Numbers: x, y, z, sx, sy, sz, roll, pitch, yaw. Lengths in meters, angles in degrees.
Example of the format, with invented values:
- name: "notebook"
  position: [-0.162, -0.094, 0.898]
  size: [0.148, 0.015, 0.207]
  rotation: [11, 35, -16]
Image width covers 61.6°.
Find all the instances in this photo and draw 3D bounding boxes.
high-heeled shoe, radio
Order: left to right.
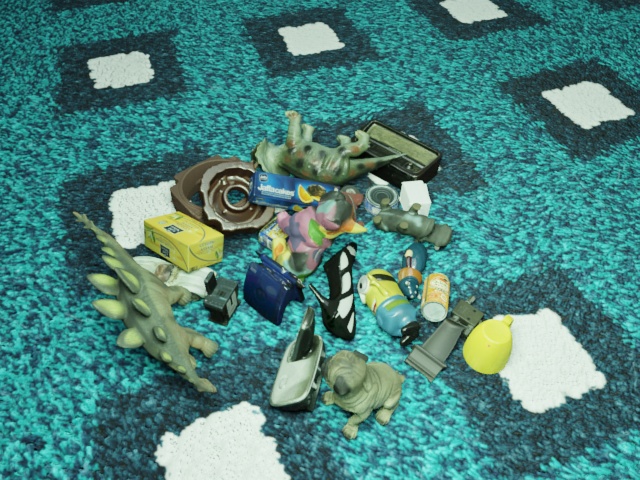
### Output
- name: "high-heeled shoe"
  position: [0.064, 0.102, 1.165]
  size: [0.145, 0.086, 0.249]
  rotation: [48, 41, -2]
- name: "radio"
  position: [0.194, -0.223, 1.435]
  size: [0.230, 0.073, 0.131]
  rotation: [32, 55, 23]

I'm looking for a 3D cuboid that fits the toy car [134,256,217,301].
- name: "toy car"
  position: [-0.323, 0.082, 1.167]
  size: [0.202, 0.056, 0.073]
  rotation: [8, 49, 6]

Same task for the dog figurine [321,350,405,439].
- name: "dog figurine"
  position: [0.087, 0.243, 0.950]
  size: [0.172, 0.190, 0.121]
  rotation: [-33, 57, -28]

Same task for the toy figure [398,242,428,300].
- name: "toy figure"
  position: [0.204, 0.072, 1.188]
  size: [0.064, 0.057, 0.154]
  rotation: [30, 48, -7]

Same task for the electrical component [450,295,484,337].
- name: "electrical component"
  position: [0.314, 0.159, 1.138]
  size: [0.063, 0.021, 0.094]
  rotation: [33, 60, 24]

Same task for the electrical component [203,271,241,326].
- name: "electrical component"
  position: [-0.202, 0.114, 1.102]
  size: [0.048, 0.119, 0.075]
  rotation: [17, 48, 13]

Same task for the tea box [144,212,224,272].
- name: "tea box"
  position: [-0.303, 0.000, 1.191]
  size: [0.170, 0.068, 0.098]
  rotation: [24, 29, 34]

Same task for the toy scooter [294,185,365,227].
- name: "toy scooter"
  position: [0.035, -0.066, 1.296]
  size: [0.184, 0.075, 0.135]
  rotation: [-14, 51, -19]

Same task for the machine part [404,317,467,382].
- name: "machine part"
  position: [0.236, 0.212, 1.077]
  size: [0.084, 0.039, 0.139]
  rotation: [34, 68, 31]

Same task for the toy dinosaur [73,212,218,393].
- name: "toy dinosaur"
  position: [-0.338, 0.115, 1.032]
  size: [0.105, 0.198, 0.472]
  rotation: [-46, 61, 1]

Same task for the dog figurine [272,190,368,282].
- name: "dog figurine"
  position: [-0.002, -0.003, 1.114]
  size: [0.108, 0.219, 0.191]
  rotation: [10, 85, -34]

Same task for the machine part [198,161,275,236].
- name: "machine part"
  position: [-0.189, -0.093, 1.214]
  size: [0.179, 0.056, 0.179]
  rotation: [5, 73, -18]

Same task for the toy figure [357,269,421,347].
- name: "toy figure"
  position: [0.145, 0.136, 1.117]
  size: [0.089, 0.082, 0.180]
  rotation: [5, 32, -39]

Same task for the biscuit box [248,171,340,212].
- name: "biscuit box"
  position: [-0.058, -0.101, 1.200]
  size: [0.203, 0.059, 0.063]
  rotation: [9, 73, -19]

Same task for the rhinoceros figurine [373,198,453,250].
- name: "rhinoceros figurine"
  position: [0.213, -0.031, 1.253]
  size: [0.191, 0.112, 0.073]
  rotation: [17, 66, 28]

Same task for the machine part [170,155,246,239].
- name: "machine part"
  position: [-0.247, -0.110, 1.318]
  size: [0.201, 0.087, 0.202]
  rotation: [-32, 56, -26]

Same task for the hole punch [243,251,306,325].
- name: "hole punch"
  position: [-0.102, 0.102, 1.123]
  size: [0.142, 0.115, 0.092]
  rotation: [36, 65, 26]

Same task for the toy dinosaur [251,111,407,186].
- name: "toy dinosaur"
  position: [-0.001, -0.197, 1.355]
  size: [0.405, 0.131, 0.192]
  rotation: [17, 86, 11]

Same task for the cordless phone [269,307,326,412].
- name: "cordless phone"
  position: [-0.033, 0.218, 0.974]
  size: [0.089, 0.184, 0.146]
  rotation: [15, 50, 5]
